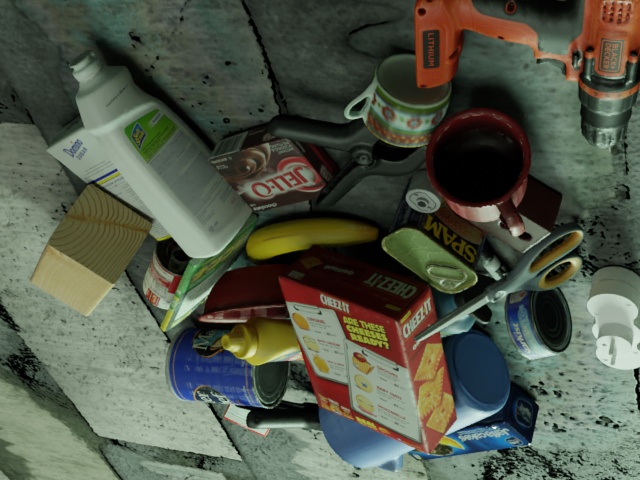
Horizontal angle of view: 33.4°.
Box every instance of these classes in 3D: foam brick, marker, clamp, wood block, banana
[{"bbox_3d":[0.189,-0.033,1.054,0.078,0.051,0.053,30,145,-11],"label":"foam brick"},{"bbox_3d":[0.201,0.040,1.175,0.020,0.020,0.121,-13,132,40],"label":"marker"},{"bbox_3d":[-0.019,0.250,1.501,0.210,0.036,0.164,9,-178,-4],"label":"clamp"},{"bbox_3d":[-0.284,0.017,1.304,0.090,0.090,0.206,34,157,-9],"label":"wood block"},{"bbox_3d":[-0.024,-0.001,1.232,0.069,0.037,0.198,14,161,-43],"label":"banana"},{"bbox_3d":[0.044,-0.082,1.045,0.172,0.039,0.120,-2,142,23],"label":"clamp"}]

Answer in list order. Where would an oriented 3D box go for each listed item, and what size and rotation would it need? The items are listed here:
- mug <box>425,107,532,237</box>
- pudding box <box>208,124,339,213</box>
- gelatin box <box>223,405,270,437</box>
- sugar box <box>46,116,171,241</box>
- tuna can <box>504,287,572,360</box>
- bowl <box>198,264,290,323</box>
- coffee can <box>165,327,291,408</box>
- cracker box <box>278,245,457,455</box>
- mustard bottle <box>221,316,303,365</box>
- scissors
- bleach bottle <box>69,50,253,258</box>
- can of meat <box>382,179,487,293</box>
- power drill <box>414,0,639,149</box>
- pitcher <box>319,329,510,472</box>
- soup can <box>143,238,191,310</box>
[{"bbox_3d":[0.153,-0.054,0.973,0.093,0.117,0.081,-33,162,4],"label":"mug"},{"bbox_3d":[-0.048,-0.078,1.133,0.114,0.039,0.090,-10,134,37],"label":"pudding box"},{"bbox_3d":[-0.102,0.258,1.623,0.073,0.030,0.089,25,145,-1],"label":"gelatin box"},{"bbox_3d":[-0.218,-0.074,1.227,0.094,0.048,0.176,-18,126,46],"label":"sugar box"},{"bbox_3d":[0.238,0.085,1.157,0.034,0.086,0.086,-17,130,41],"label":"tuna can"},{"bbox_3d":[-0.069,0.064,1.285,0.162,0.055,0.162,-5,170,-1],"label":"bowl"},{"bbox_3d":[-0.125,0.173,1.457,0.140,0.102,0.102,1,140,27],"label":"coffee can"},{"bbox_3d":[0.057,0.122,1.190,0.164,0.072,0.213,18,138,36],"label":"cracker box"},{"bbox_3d":[-0.038,0.121,1.296,0.191,0.058,0.096,4,168,-42],"label":"mustard bottle"},{"bbox_3d":[0.195,0.056,1.106,0.202,0.016,0.096,-40,141,11],"label":"scissors"},{"bbox_3d":[-0.173,-0.100,1.138,0.068,0.102,0.250,-5,131,44],"label":"bleach bottle"},{"bbox_3d":[0.122,-0.009,1.095,0.102,0.084,0.058,35,143,-18],"label":"can of meat"},{"bbox_3d":[0.176,-0.157,0.894,0.188,0.057,0.184,8,140,15],"label":"power drill"},{"bbox_3d":[0.113,0.187,1.340,0.149,0.145,0.243,26,143,-27],"label":"pitcher"},{"bbox_3d":[-0.181,0.038,1.337,0.068,0.068,0.102,25,146,-5],"label":"soup can"}]
